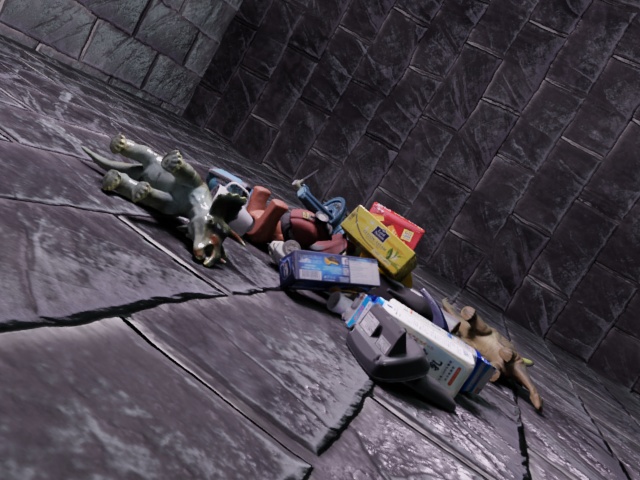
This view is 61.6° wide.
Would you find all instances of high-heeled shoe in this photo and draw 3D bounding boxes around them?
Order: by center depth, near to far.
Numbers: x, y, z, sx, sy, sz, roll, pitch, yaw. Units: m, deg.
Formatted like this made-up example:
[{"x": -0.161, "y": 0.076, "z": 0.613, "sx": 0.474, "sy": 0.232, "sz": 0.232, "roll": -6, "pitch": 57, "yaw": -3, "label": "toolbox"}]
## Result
[{"x": 0.133, "y": 0.122, "z": 1.184, "sx": 0.145, "sy": 0.086, "sz": 0.249, "roll": 34, "pitch": -12, "yaw": -33, "label": "high-heeled shoe"}]

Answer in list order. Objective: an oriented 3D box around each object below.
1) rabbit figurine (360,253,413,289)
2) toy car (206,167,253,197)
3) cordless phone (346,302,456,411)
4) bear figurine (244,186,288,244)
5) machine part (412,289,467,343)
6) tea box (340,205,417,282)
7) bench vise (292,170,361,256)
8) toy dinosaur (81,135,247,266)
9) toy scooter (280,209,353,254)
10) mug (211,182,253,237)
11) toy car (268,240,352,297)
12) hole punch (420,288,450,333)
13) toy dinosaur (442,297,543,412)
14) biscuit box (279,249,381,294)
[{"x": 0.126, "y": 0.088, "z": 1.283, "sx": 0.173, "sy": 0.162, "sz": 0.122, "roll": 14, "pitch": 7, "yaw": 43, "label": "rabbit figurine"}, {"x": -0.216, "y": -0.097, "z": 1.256, "sx": 0.109, "sy": 0.103, "sz": 0.161, "roll": 29, "pitch": -6, "yaw": 13, "label": "toy car"}, {"x": 0.142, "y": 0.199, "z": 0.875, "sx": 0.184, "sy": 0.088, "sz": 0.147, "roll": 39, "pitch": 3, "yaw": -25, "label": "cordless phone"}, {"x": -0.080, "y": -0.029, "z": 1.258, "sx": 0.195, "sy": 0.132, "sz": 0.120, "roll": 16, "pitch": 16, "yaw": -40, "label": "bear figurine"}, {"x": 0.255, "y": 0.185, "z": 1.323, "sx": 0.243, "sy": 0.079, "sz": 0.079, "roll": 33, "pitch": 8, "yaw": 26, "label": "machine part"}, {"x": 0.131, "y": 0.011, "z": 1.190, "sx": 0.170, "sy": 0.068, "sz": 0.098, "roll": 43, "pitch": -4, "yaw": 21, "label": "tea box"}, {"x": 0.016, "y": -0.052, "z": 1.343, "sx": 0.240, "sy": 0.129, "sz": 0.224, "roll": 46, "pitch": 19, "yaw": -25, "label": "bench vise"}, {"x": -0.280, "y": -0.094, "z": 0.994, "sx": 0.405, "sy": 0.131, "sz": 0.192, "roll": 31, "pitch": -6, "yaw": 40, "label": "toy dinosaur"}, {"x": -0.002, "y": -0.004, "z": 1.174, "sx": 0.183, "sy": 0.135, "sz": 0.075, "roll": 68, "pitch": 17, "yaw": -47, "label": "toy scooter"}, {"x": -0.194, "y": -0.065, "z": 1.165, "sx": 0.107, "sy": 0.109, "sz": 0.081, "roll": 40, "pitch": -4, "yaw": -24, "label": "mug"}, {"x": -0.018, "y": 0.061, "z": 1.118, "sx": 0.202, "sy": 0.056, "sz": 0.073, "roll": 29, "pitch": -20, "yaw": -6, "label": "toy car"}, {"x": 0.249, "y": 0.180, "z": 1.216, "sx": 0.116, "sy": 0.092, "sz": 0.142, "roll": 37, "pitch": -9, "yaw": 29, "label": "hole punch"}, {"x": 0.416, "y": 0.261, "z": 1.371, "sx": 0.198, "sy": 0.105, "sz": 0.472, "roll": 34, "pitch": 13, "yaw": -36, "label": "toy dinosaur"}, {"x": 0.020, "y": 0.064, "z": 1.030, "sx": 0.202, "sy": 0.059, "sz": 0.063, "roll": 8, "pitch": -24, "yaw": -34, "label": "biscuit box"}]
